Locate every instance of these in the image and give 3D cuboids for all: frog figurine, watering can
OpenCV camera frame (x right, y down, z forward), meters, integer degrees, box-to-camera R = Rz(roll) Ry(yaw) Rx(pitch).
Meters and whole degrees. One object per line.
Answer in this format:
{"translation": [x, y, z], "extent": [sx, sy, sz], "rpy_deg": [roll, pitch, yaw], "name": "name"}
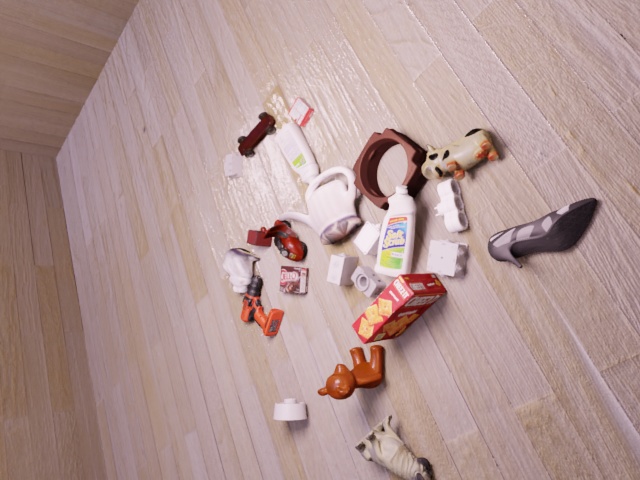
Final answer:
{"translation": [-0.307, 0.113, 1.921], "extent": [0.138, 0.122, 0.160], "rpy_deg": [20, 88, 25], "name": "frog figurine"}
{"translation": [0.005, -0.083, 1.642], "extent": [0.342, 0.104, 0.228], "rpy_deg": [-38, 61, 35], "name": "watering can"}
